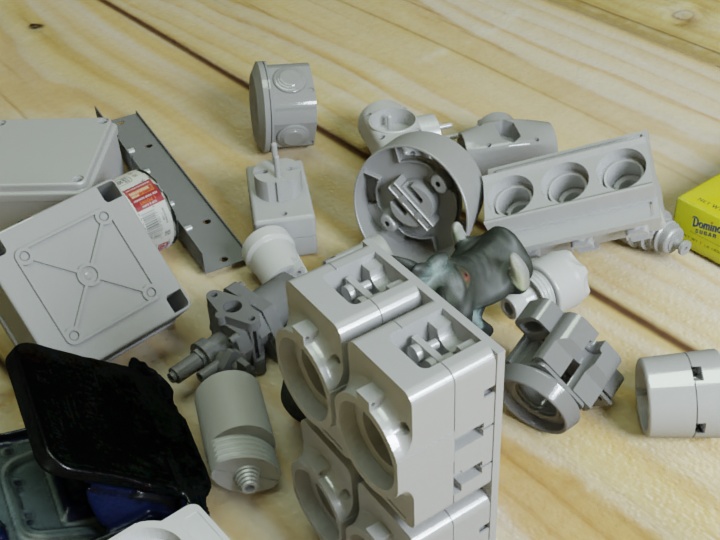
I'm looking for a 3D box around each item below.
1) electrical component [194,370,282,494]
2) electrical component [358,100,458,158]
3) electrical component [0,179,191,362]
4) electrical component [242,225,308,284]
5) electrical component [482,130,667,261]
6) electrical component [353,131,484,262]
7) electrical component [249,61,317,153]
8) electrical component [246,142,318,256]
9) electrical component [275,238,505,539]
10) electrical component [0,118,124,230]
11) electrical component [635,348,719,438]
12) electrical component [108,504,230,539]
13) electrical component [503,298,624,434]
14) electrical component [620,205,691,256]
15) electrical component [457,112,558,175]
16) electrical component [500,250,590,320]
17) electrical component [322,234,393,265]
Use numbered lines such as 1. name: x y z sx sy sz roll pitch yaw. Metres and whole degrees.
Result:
1. electrical component: -0.075 0.104 0.662 0.043 0.043 0.081 -11 39 -10
2. electrical component: 0.046 -0.114 0.931 0.079 0.044 0.077 -12 39 -11
3. electrical component: -0.192 0.011 0.736 0.109 0.056 0.108 -32 90 -31
4. electrical component: -0.062 -0.005 0.804 0.040 0.040 0.046 -18 46 -18
5. electrical component: 0.159 -0.048 0.792 0.121 0.063 0.078 -13 54 21
6. electrical component: 0.044 -0.053 0.814 0.099 0.099 0.064 13 35 20
7. electrical component: -0.069 -0.145 0.951 0.051 0.080 0.080 -6 38 -11
8. electrical component: -0.064 -0.063 0.849 0.047 0.075 0.083 -8 38 -6
9. electrical component: 0.014 0.094 0.554 0.060 0.186 0.105 -25 43 -25
10. electrical component: -0.262 -0.076 0.895 0.109 0.056 0.108 -1 38 3
11. electrical component: 0.199 0.078 0.669 0.047 0.055 0.055 -4 38 5
12. electrical component: -0.077 0.195 0.532 0.089 0.061 0.150 -28 45 -28
13. electrical component: 0.123 0.066 0.679 0.057 0.078 0.058 -50 14 -24
14. electrical component: 0.218 -0.035 0.821 0.040 0.040 0.078 -26 44 -26
15. electrical component: 0.121 -0.109 0.920 0.077 0.043 0.079 -7 38 -5
16. electrical component: 0.128 0.015 0.762 0.062 0.043 0.043 -26 44 -25
17. electrical component: 0.000 0.000 0.794 0.046 0.040 0.040 -23 42 -14
